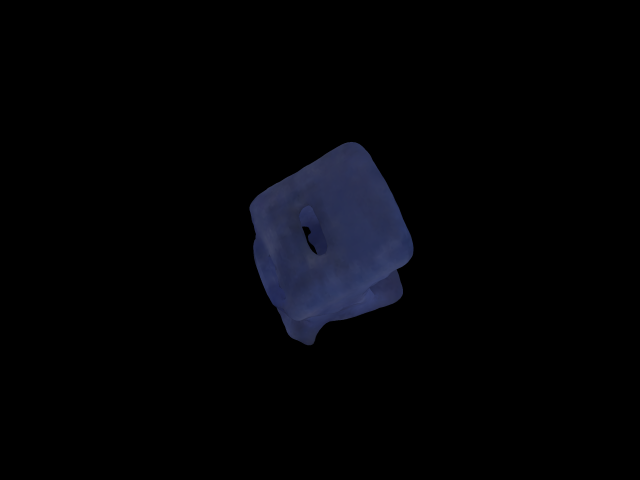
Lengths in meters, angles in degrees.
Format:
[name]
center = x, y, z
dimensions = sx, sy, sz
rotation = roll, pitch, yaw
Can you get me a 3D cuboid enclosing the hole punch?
[hole punch]
center = 0.004, 0.001, 0.400
dimensions = 0.101, 0.091, 0.108
rotation = -18, 61, -10
